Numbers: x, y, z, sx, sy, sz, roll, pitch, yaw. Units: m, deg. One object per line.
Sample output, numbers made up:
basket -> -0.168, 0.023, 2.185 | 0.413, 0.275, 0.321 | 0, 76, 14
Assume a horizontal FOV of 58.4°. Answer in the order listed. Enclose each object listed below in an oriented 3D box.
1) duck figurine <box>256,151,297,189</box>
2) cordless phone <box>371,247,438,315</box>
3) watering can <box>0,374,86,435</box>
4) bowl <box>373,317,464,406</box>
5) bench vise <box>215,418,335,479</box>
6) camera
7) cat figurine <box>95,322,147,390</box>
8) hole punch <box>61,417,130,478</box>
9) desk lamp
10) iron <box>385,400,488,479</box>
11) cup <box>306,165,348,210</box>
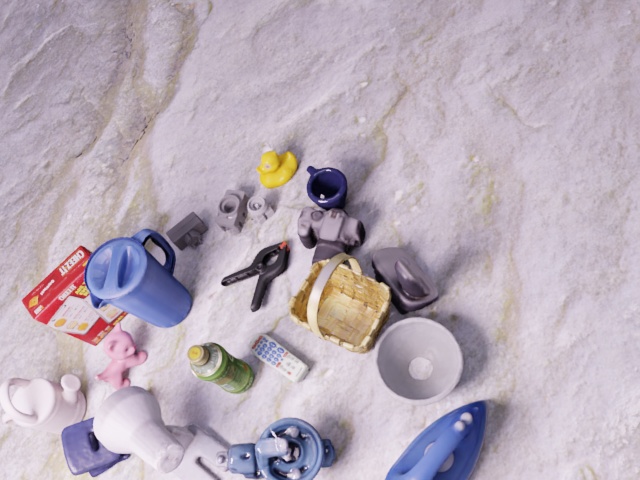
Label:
duck figurine -> -0.107, -0.181, 1.357 | 0.104, 0.086, 0.077 | -39, 62, -6
cordless phone -> 0.159, 0.058, 1.123 | 0.094, 0.185, 0.147 | -37, 62, -5
watering can -> -0.572, 0.329, 1.172 | 0.100, 0.194, 0.173 | 39, 80, 26
bowl -> 0.188, 0.237, 1.094 | 0.167, 0.075, 0.167 | -5, 64, 12
bench vise -> -0.090, 0.389, 1.010 | 0.207, 0.220, 0.121 | -25, 62, 2
camera -> 0.011, 0.004, 1.233 | 0.142, 0.101, 0.137 | 11, 68, 18
cat figurine -> -0.433, 0.247, 1.219 | 0.067, 0.118, 0.128 | 22, 72, 22
hole punch -> -0.455, 0.412, 1.162 | 0.101, 0.091, 0.108 | -30, 62, -1
desk lamp -> -0.290, 0.376, 1.069 | 0.202, 0.214, 0.118 | 26, 74, 23
iron -> 0.209, 0.369, 0.989 | 0.118, 0.142, 0.258 | 35, 78, 26
cup -> 0.015, -0.111, 1.289 | 0.092, 0.095, 0.117 | -40, 63, -6
